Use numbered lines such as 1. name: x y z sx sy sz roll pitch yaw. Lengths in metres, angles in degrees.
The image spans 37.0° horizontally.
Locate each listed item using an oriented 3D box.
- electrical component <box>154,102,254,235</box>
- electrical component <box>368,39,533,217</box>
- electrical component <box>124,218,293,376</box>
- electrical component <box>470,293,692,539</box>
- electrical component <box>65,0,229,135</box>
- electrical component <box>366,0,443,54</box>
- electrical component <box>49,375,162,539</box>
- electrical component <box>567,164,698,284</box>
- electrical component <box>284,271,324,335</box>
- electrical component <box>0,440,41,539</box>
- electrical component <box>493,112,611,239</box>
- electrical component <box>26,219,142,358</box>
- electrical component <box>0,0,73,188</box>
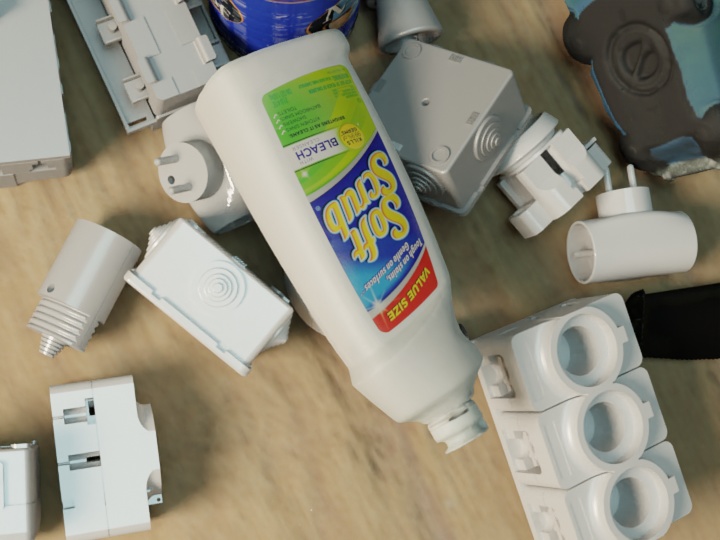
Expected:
1. electrical component: -0.097 -0.062 0.662 0.079 0.044 0.077 -23 87 -60
2. electrical component: 0.048 -0.094 0.690 0.100 0.048 0.099 25 73 31
3. electrical component: -0.087 0.013 0.640 0.100 0.100 0.048 40 87 -5
4. electrical component: 0.143 0.100 0.687 0.089 0.062 0.150 -20 92 -25
5. electrical component: -0.133 -0.157 0.671 0.079 0.063 0.121 -25 88 -16
6. electrical component: 0.027 -0.179 0.722 0.045 0.045 0.055 -14 85 -15
7. electrical component: -0.149 0.110 0.635 0.056 0.050 0.089 -7 84 -14
8. electrical component: 0.184 -0.033 0.740 0.077 0.043 0.079 -6 83 -14
9. electrical component: 0.000 0.000 0.679 0.099 0.064 0.099 2 81 -13
10. electrical component: -0.210 0.128 0.593 0.062 0.096 0.061 -2 83 -14
11. electrical component: 0.122 -0.069 0.723 0.078 0.058 0.057 -43 96 -16
12. electrical component: -0.170 0.015 0.647 0.043 0.043 0.081 27 77 -9
13. electrical component: -0.228 -0.128 0.644 0.089 0.062 0.150 -8 84 -15
